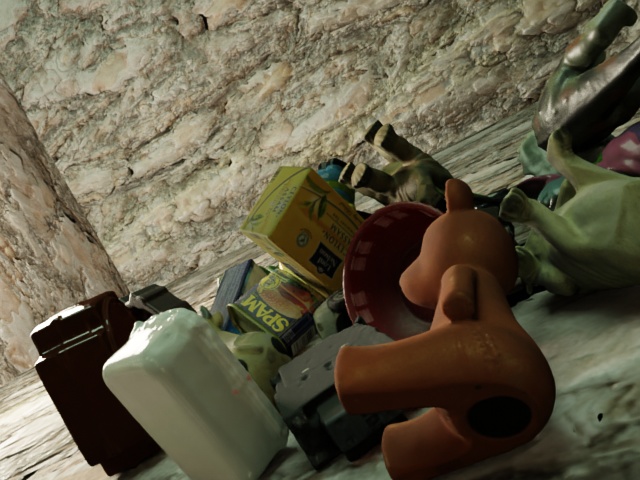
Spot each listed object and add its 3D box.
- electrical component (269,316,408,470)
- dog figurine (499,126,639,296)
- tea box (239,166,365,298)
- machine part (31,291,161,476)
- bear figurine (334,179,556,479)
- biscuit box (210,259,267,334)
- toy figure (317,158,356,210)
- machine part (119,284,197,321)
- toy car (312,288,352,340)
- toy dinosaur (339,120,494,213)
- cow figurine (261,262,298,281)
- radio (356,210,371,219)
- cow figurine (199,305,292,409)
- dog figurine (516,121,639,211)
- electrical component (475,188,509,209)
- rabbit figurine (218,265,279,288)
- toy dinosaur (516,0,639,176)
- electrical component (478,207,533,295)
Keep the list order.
[{"bbox_3d":[0.022,0.129,0.466,0.115,0.058,0.134,-34,12,-10],"label":"electrical component"},{"bbox_3d":[0.259,0.011,0.423,0.191,0.172,0.121,27,80,38],"label":"dog figurine"},{"bbox_3d":[-0.001,-0.002,0.652,0.068,0.169,0.098,13,69,49],"label":"tea box"},{"bbox_3d":[-0.263,0.171,0.684,0.087,0.201,0.201,-25,6,-9],"label":"machine part"},{"bbox_3d":[0.088,0.051,0.388,0.132,0.120,0.196,-21,33,15],"label":"bear figurine"},{"bbox_3d":[-0.133,0.123,0.813,0.063,0.059,0.203,-24,32,29],"label":"biscuit box"},{"bbox_3d":[0.011,-0.043,0.823,0.089,0.180,0.082,12,-29,-19],"label":"toy figure"},{"bbox_3d":[-0.248,0.156,0.844,0.179,0.179,0.056,-22,6,40],"label":"machine part"},{"bbox_3d":[0.088,0.065,0.632,0.202,0.073,0.056,-29,7,-10],"label":"toy car"},{"bbox_3d":[0.132,-0.076,0.779,0.105,0.198,0.471,-55,6,11],"label":"toy dinosaur"},{"bbox_3d":[-0.050,0.098,0.774,0.068,0.098,0.167,7,38,15],"label":"cow figurine"},{"bbox_3d":[0.041,0.011,0.973,0.131,0.073,0.230,12,-14,-31],"label":"radio"},{"bbox_3d":[-0.109,0.141,0.623,0.085,0.127,0.195,-30,9,-36],"label":"cow figurine"},{"bbox_3d":[0.334,-0.072,0.578,0.219,0.108,0.191,-25,8,42],"label":"dog figurine"},{"bbox_3d":[0.271,-0.046,0.837,0.075,0.047,0.119,-34,10,-36],"label":"electrical component"},{"bbox_3d":[-0.086,0.103,0.993,0.170,0.121,0.159,-9,1,2],"label":"rabbit figurine"},{"bbox_3d":[0.321,-0.158,0.656,0.192,0.131,0.404,-61,-22,14],"label":"toy dinosaur"},{"bbox_3d":[0.189,0.010,0.549,0.045,0.102,0.078,-8,54,38],"label":"electrical component"}]
